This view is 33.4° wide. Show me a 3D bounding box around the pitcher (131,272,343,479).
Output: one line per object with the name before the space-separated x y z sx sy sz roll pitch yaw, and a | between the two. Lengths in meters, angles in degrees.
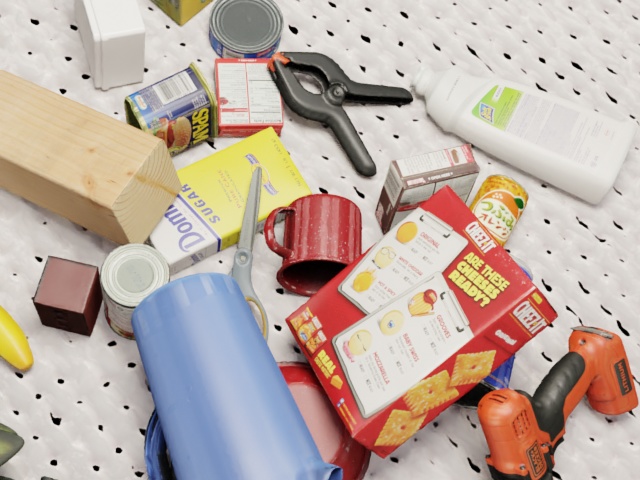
pitcher | -0.092 0.161 0.965 0.149 0.145 0.243 -17 66 -17

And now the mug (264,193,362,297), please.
mug | -0.007 0.001 1.103 0.117 0.093 0.081 19 58 -28

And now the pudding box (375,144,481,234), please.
pudding box | 0.113 -0.051 1.133 0.090 0.113 0.039 -14 67 -14

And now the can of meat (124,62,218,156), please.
can of meat | -0.159 -0.131 1.135 0.083 0.102 0.057 -27 73 -15

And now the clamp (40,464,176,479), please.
clamp | -0.138 0.254 1.013 0.164 0.036 0.210 -40 78 -19

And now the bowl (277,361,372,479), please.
bowl | -0.024 0.190 1.046 0.162 0.055 0.162 3 68 -7

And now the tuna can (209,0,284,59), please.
tuna can | -0.085 -0.243 1.227 0.086 0.034 0.086 3 67 -7

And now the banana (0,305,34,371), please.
banana | -0.370 0.071 1.059 0.198 0.037 0.069 16 82 0

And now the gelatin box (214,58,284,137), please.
gelatin box | -0.081 -0.159 1.196 0.073 0.030 0.089 -2 69 -10

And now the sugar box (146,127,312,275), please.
sugar box | -0.107 -0.042 1.135 0.176 0.048 0.093 -27 74 -18

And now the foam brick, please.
foam brick | -0.248 0.056 1.058 0.053 0.078 0.051 13 67 -1

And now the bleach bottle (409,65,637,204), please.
bleach bottle | 0.224 -0.138 1.213 0.251 0.068 0.102 27 66 6

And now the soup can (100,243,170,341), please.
soup can | -0.181 0.052 1.055 0.068 0.102 0.068 3 67 -7

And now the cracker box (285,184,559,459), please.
cracker box | 0.092 0.076 1.017 0.214 0.072 0.164 -40 46 7

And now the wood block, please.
wood block | -0.256 -0.082 1.078 0.206 0.091 0.090 24 65 19

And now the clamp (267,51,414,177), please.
clamp | 0.023 -0.163 1.197 0.171 0.039 0.120 41 59 -8

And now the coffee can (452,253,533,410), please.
coffee can | 0.153 0.089 1.086 0.103 0.103 0.140 18 67 -1

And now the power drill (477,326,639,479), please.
power drill | 0.240 0.188 1.054 0.187 0.057 0.184 -38 121 -32

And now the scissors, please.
scissors | -0.097 0.028 1.094 0.096 0.016 0.202 -6 86 -1
